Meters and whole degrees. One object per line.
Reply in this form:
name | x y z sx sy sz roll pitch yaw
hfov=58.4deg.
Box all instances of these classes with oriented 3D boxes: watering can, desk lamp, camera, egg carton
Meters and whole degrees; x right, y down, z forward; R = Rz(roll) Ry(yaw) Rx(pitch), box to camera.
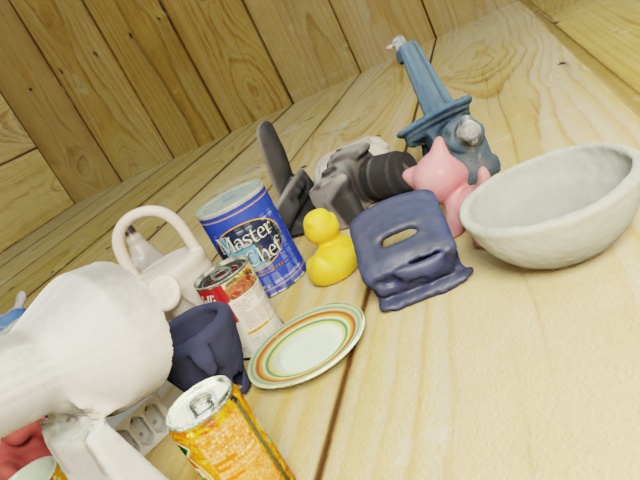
watering can | -0.177 0.047 0.704 0.101 0.194 0.172 -36 21 -23
desk lamp | -0.184 0.148 0.425 0.117 0.214 0.203 -14 23 32
camera | 0.071 -0.096 0.889 0.136 0.101 0.143 -8 27 43
egg carton | 0.059 -0.133 1.048 0.150 0.069 0.107 -22 20 15

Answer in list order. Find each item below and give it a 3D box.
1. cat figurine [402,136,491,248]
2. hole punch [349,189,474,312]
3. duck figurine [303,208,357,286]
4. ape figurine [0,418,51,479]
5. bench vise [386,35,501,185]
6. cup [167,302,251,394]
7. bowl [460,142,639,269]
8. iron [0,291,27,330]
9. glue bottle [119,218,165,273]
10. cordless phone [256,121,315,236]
cat figurine | 0.156 -0.061 0.660 0.067 0.118 0.127 -34 20 -18
hole punch | 0.092 0.008 0.608 0.108 0.091 0.101 -23 20 11
duck figurine | 0.007 0.003 0.742 0.077 0.086 0.105 -18 21 25
ape figurine | -0.309 0.214 0.606 0.078 0.092 0.076 -35 21 -20
bench vise | 0.177 -0.192 0.813 0.122 0.220 0.206 -33 20 -16
cup | -0.106 0.125 0.561 0.092 0.095 0.117 -33 20 -15
bowl | 0.222 -0.022 0.538 0.167 0.075 0.167 -24 19 9
iron | -0.483 0.195 0.809 0.118 0.142 0.259 -3 30 50
glue bottle | -0.246 0.042 0.841 0.037 0.173 0.078 -6 28 45
cordless phone | -0.073 -0.099 0.957 0.094 0.185 0.147 -21 20 16
